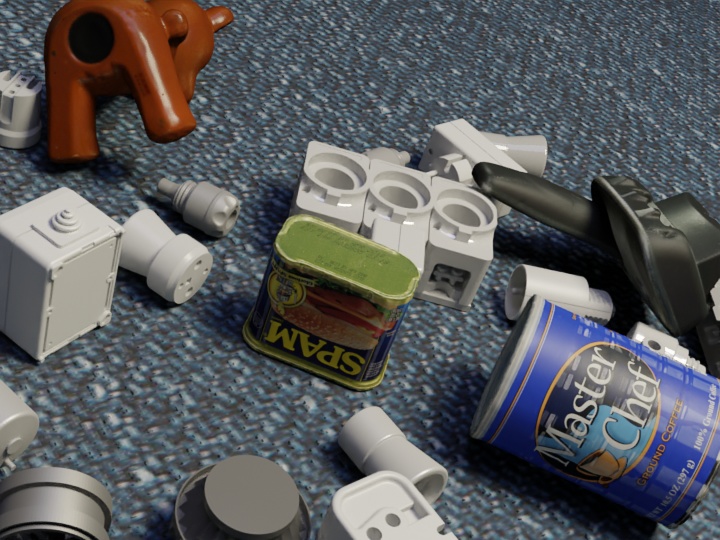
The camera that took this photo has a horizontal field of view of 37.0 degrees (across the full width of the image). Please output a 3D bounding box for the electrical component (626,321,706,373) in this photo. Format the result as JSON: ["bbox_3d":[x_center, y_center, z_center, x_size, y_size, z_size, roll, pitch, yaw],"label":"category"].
[{"bbox_3d":[0.228,0.070,0.804,0.078,0.040,0.040,27,39,7],"label":"electrical component"}]

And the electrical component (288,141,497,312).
[{"bbox_3d":[0.023,-0.038,0.821,0.150,0.061,0.089,15,39,-7],"label":"electrical component"}]

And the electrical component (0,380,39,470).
[{"bbox_3d":[-0.214,0.076,0.597,0.078,0.040,0.040,37,41,20],"label":"electrical component"}]

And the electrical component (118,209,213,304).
[{"bbox_3d":[-0.134,-0.009,0.730,0.055,0.045,0.045,33,40,14],"label":"electrical component"}]

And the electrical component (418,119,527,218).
[{"bbox_3d":[0.082,-0.081,0.911,0.076,0.047,0.083,-20,54,-40],"label":"electrical component"}]

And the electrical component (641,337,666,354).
[{"bbox_3d":[0.196,0.075,0.766,0.043,0.062,0.043,13,39,-10],"label":"electrical component"}]

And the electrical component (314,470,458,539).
[{"bbox_3d":[0.019,0.166,0.581,0.054,0.059,0.095,-16,51,-37],"label":"electrical component"}]

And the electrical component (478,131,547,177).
[{"bbox_3d":[0.130,-0.103,0.966,0.065,0.044,0.044,7,40,-9],"label":"electrical component"}]

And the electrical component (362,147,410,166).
[{"bbox_3d":[0.020,-0.087,0.901,0.035,0.035,0.061,38,39,20],"label":"electrical component"}]

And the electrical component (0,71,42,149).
[{"bbox_3d":[-0.258,-0.120,0.805,0.040,0.046,0.040,13,39,-10],"label":"electrical component"}]

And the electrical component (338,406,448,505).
[{"bbox_3d":[0.017,0.115,0.656,0.044,0.044,0.065,-14,45,-36],"label":"electrical component"}]

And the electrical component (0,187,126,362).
[{"bbox_3d":[-0.190,-0.005,0.659,0.061,0.096,0.062,35,40,18],"label":"electrical component"}]

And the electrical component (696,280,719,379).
[{"bbox_3d":[0.305,0.049,0.835,0.079,0.063,0.121,-18,37,16],"label":"electrical component"}]

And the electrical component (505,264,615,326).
[{"bbox_3d":[0.157,0.024,0.823,0.081,0.043,0.043,11,39,-12],"label":"electrical component"}]

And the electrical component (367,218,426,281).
[{"bbox_3d":[0.000,0.000,0.763,0.077,0.065,0.047,16,39,-6],"label":"electrical component"}]

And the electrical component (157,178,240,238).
[{"bbox_3d":[-0.121,-0.050,0.794,0.061,0.035,0.035,26,39,10],"label":"electrical component"}]
